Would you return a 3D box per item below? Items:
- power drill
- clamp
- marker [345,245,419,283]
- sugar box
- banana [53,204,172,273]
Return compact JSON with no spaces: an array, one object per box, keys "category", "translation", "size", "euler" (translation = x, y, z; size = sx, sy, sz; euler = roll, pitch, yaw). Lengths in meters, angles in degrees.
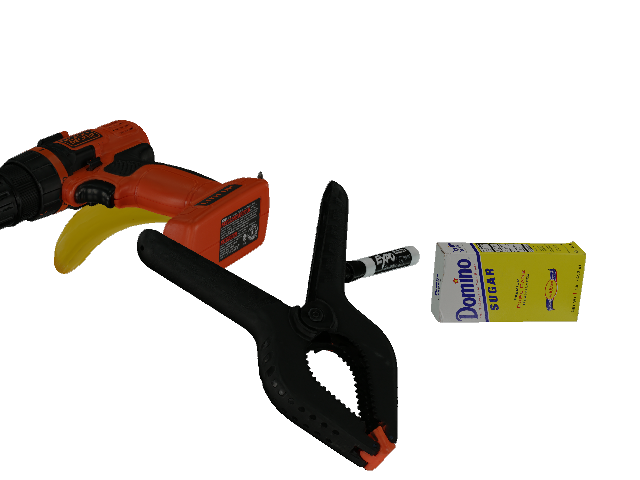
[{"category":"power drill","translation":[-0.147,-0.030,0.790],"size":[0.188,0.057,0.184],"euler":[22,34,26]},{"category":"clamp","translation":[-0.020,0.056,0.704],"size":[0.164,0.210,0.036],"euler":[-10,-29,-27]},{"category":"marker","translation":[0.052,0.021,0.958],"size":[0.020,0.020,0.120],"euler":[0,7,35]},{"category":"sugar box","translation":[0.226,0.051,1.291],"size":[0.176,0.093,0.048],"euler":[-2,20,-9]},{"category":"banana","translation":[-0.190,-0.015,1.014],"size":[0.198,0.069,0.037],"euler":[-13,18,28]}]
